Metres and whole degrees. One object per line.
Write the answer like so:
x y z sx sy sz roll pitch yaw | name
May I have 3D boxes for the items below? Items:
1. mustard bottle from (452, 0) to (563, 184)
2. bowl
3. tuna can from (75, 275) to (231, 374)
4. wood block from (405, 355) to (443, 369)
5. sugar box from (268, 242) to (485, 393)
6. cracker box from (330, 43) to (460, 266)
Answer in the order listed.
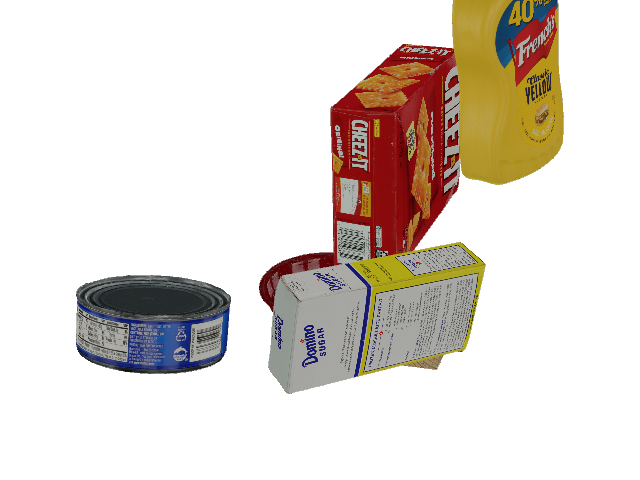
0.132 -0.143 0.750 0.058 0.191 0.096 19 38 41 | mustard bottle
0.013 0.073 1.178 0.162 0.055 0.162 0 27 0 | bowl
-0.094 0.046 0.599 0.086 0.034 0.086 5 12 -1 | tuna can
0.150 0.101 1.558 0.091 0.090 0.205 5 20 16 | wood block
0.046 0.061 0.877 0.176 0.093 0.048 -8 33 -25 | sugar box
0.079 -0.084 1.044 0.072 0.164 0.213 9 28 21 | cracker box
